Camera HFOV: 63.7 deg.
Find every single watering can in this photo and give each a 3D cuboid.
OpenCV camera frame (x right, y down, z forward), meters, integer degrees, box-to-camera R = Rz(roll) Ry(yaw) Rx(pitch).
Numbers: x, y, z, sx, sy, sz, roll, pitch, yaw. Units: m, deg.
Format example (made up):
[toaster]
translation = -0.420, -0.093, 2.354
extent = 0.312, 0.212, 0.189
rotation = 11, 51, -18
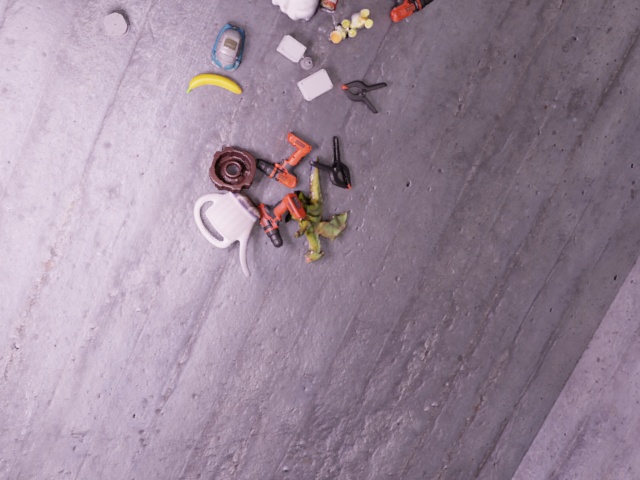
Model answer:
[watering can]
translation = -0.315, -0.049, 1.943
extent = 0.224, 0.104, 0.347
rotation = -41, 91, 2

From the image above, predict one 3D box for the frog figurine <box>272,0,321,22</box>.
[frog figurine]
translation = -0.081, -0.846, 1.803
extent = 0.159, 0.125, 0.135
rotation = 10, 123, -27

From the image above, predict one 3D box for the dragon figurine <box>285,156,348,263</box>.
[dragon figurine]
translation = 0.006, -0.103, 2.041
extent = 0.241, 0.123, 0.410
rotation = 19, 92, -35
